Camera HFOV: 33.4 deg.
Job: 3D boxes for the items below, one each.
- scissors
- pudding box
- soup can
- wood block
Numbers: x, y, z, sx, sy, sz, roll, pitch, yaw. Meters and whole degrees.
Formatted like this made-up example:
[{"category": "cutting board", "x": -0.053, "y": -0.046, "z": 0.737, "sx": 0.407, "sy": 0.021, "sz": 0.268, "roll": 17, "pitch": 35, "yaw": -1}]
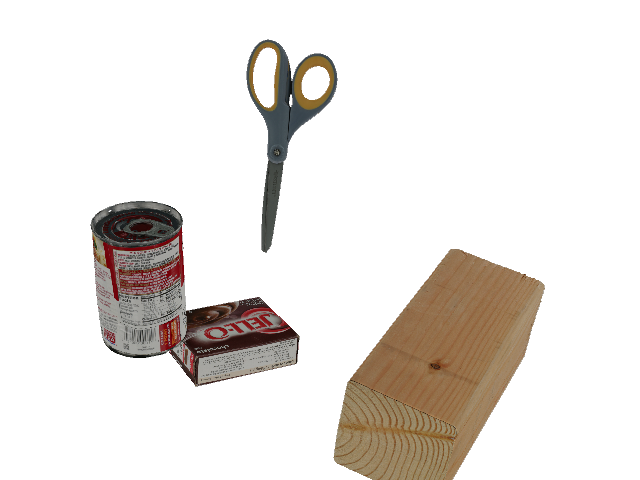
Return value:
[{"category": "scissors", "x": -0.023, "y": -0.095, "z": 1.028, "sx": 0.096, "sy": 0.202, "sz": 0.016, "roll": -8, "pitch": 2, "yaw": 0}, {"category": "pudding box", "x": -0.090, "y": 0.098, "z": 1.057, "sx": 0.113, "sy": 0.039, "sz": 0.090, "roll": -12, "pitch": 27, "yaw": -27}, {"category": "soup can", "x": -0.137, "y": 0.030, "z": 0.815, "sx": 0.068, "sy": 0.102, "sz": 0.068, "roll": 1, "pitch": 28, "yaw": -1}, {"category": "wood block", "x": 0.100, "y": 0.104, "z": 0.869, "sx": 0.091, "sy": 0.090, "sz": 0.205, "roll": 22, "pitch": 38, "yaw": 19}]
